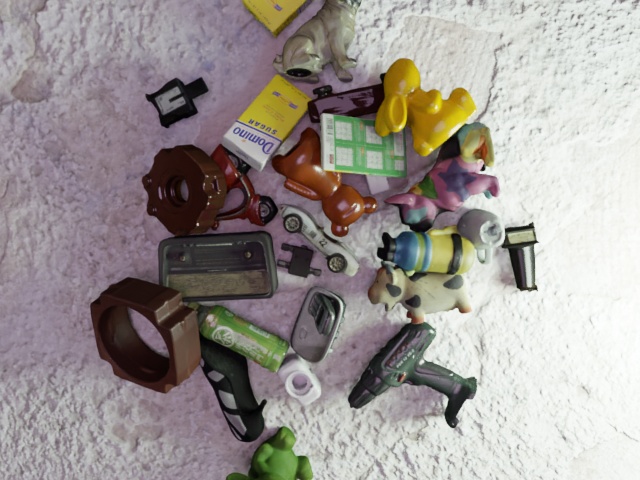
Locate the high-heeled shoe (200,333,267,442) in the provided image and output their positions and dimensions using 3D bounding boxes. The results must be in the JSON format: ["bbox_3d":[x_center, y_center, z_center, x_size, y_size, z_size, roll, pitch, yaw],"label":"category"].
[{"bbox_3d":[-0.202,0.304,1.119,0.249,0.086,0.145,44,126,15],"label":"high-heeled shoe"}]

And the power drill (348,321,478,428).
[{"bbox_3d":[0.197,0.292,1.093,0.207,0.086,0.232,33,92,6],"label":"power drill"}]

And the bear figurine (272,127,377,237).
[{"bbox_3d":[0.010,-0.111,1.055,0.120,0.132,0.195,-44,110,6],"label":"bear figurine"}]

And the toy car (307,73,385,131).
[{"bbox_3d":[0.075,-0.270,1.053,0.202,0.053,0.089,-14,106,-4],"label":"toy car"}]

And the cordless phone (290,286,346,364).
[{"bbox_3d":[0.000,0.176,1.030,0.089,0.184,0.146,21,95,-5],"label":"cordless phone"}]

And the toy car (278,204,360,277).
[{"bbox_3d":[-0.002,-0.003,1.070,0.202,0.073,0.056,43,98,-2],"label":"toy car"}]

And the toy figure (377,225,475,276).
[{"bbox_3d":[0.203,0.026,1.013,0.180,0.082,0.089,2,52,-17],"label":"toy figure"}]

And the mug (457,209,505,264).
[{"bbox_3d":[0.317,-0.006,1.045,0.081,0.107,0.109,0,93,3],"label":"mug"}]

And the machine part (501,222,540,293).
[{"bbox_3d":[0.409,0.038,1.082,0.084,0.039,0.138,-12,92,-6],"label":"machine part"}]

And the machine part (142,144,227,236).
[{"bbox_3d":[-0.265,-0.096,1.041,0.180,0.056,0.179,5,101,29],"label":"machine part"}]

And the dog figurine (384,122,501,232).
[{"bbox_3d":[0.227,-0.117,1.040,0.219,0.108,0.191,-11,95,5],"label":"dog figurine"}]

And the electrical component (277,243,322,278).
[{"bbox_3d":[-0.039,0.042,1.101,0.094,0.021,0.063,15,94,1],"label":"electrical component"}]

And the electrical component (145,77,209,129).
[{"bbox_3d":[-0.277,-0.281,1.068,0.119,0.048,0.074,-30,94,3],"label":"electrical component"}]

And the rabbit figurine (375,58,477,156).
[{"bbox_3d":[0.175,-0.251,1.006,0.162,0.122,0.173,-38,100,-7],"label":"rabbit figurine"}]

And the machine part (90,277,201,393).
[{"bbox_3d":[-0.336,0.183,1.047,0.201,0.087,0.201,12,119,22],"label":"machine part"}]

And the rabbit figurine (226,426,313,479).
[{"bbox_3d":[-0.105,0.468,1.063,0.159,0.170,0.121,-22,94,2],"label":"rabbit figurine"}]

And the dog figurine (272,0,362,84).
[{"bbox_3d":[-0.004,-0.410,1.028,0.172,0.121,0.190,-1,86,-13],"label":"dog figurine"}]

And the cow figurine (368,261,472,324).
[{"bbox_3d":[0.192,0.096,1.068,0.195,0.085,0.127,-10,94,0],"label":"cow figurine"}]

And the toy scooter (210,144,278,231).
[{"bbox_3d":[-0.181,-0.093,1.070,0.135,0.075,0.183,-30,97,7],"label":"toy scooter"}]

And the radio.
[{"bbox_3d":[-0.204,0.052,1.080,0.230,0.073,0.131,-3,95,1],"label":"radio"}]
